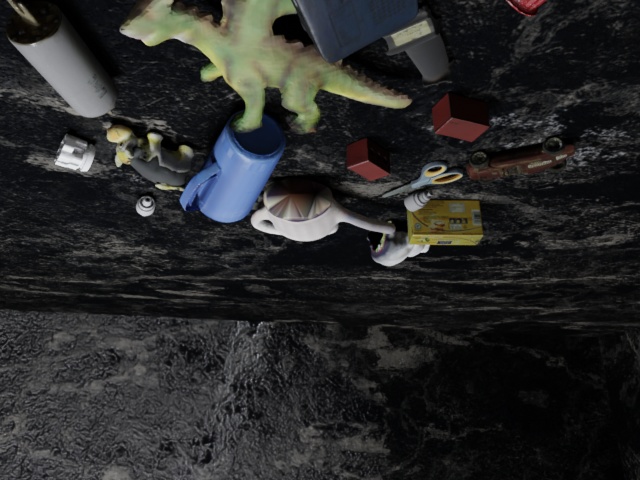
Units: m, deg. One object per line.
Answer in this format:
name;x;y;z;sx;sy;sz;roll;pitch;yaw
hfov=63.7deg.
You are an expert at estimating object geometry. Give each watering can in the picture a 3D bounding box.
watering can;0.004;-0.060;1.199;0.347;0.106;0.220;-1;159;6

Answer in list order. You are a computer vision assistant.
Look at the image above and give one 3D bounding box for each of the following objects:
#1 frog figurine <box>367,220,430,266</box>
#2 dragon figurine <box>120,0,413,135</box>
frog figurine;0.221;0.021;1.399;0.159;0.126;0.134;22;133;-19
dragon figurine;-0.043;-0.263;0.681;0.411;0.125;0.237;-4;152;-12
